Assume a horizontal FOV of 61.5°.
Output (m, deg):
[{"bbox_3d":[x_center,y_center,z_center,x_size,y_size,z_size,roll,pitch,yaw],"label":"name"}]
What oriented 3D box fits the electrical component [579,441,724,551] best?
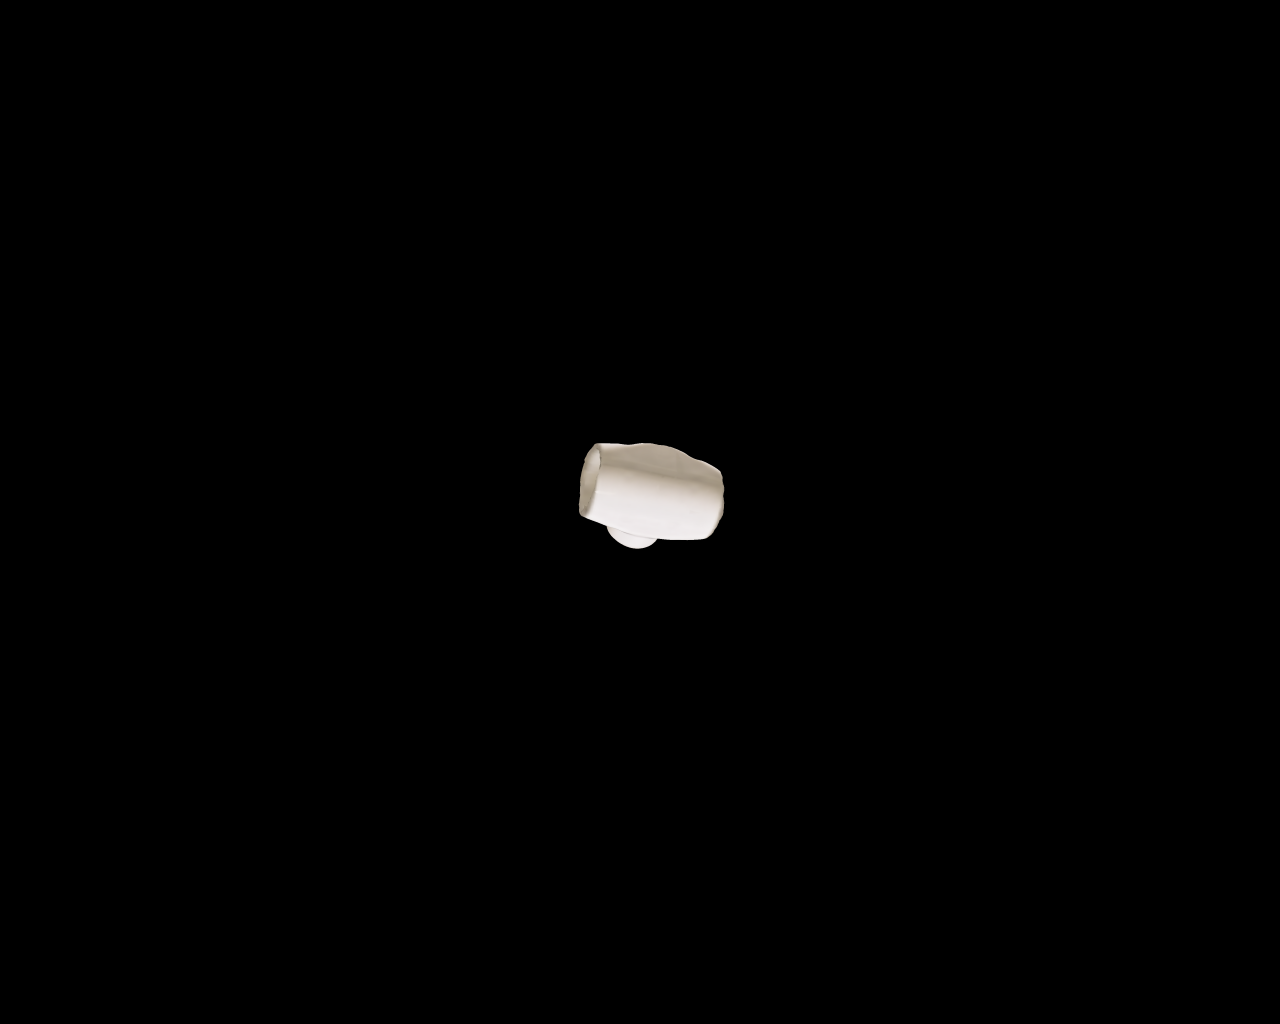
[{"bbox_3d":[0.001,-0.003,0.650,0.077,0.044,0.079,11,-35,-16],"label":"electrical component"}]
